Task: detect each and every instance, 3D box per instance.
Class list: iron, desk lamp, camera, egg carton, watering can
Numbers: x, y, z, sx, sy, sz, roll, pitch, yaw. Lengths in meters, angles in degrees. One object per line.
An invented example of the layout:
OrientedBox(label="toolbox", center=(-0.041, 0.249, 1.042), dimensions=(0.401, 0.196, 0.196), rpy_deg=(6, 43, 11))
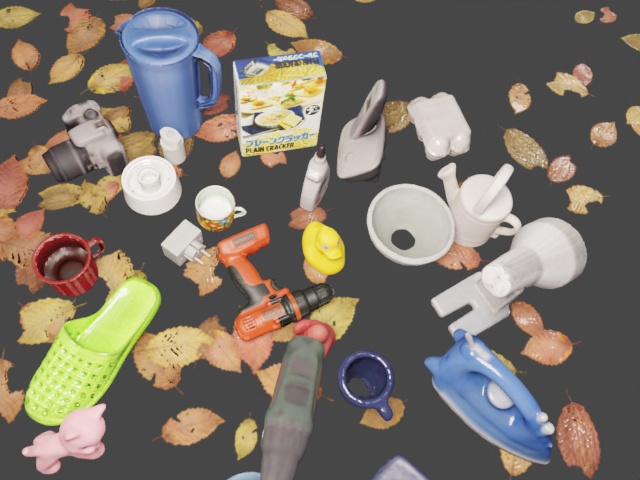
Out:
OrientedBox(label="iron", center=(0.300, 0.255, 0.930), dimensions=(0.119, 0.141, 0.258), rpy_deg=(-39, 74, -21))
OrientedBox(label="desk lamp", center=(0.323, 0.070, 0.982), dimensions=(0.203, 0.213, 0.118), rpy_deg=(-27, 70, -18))
OrientedBox(label="camera", center=(-0.452, -0.181, 1.076), dimensions=(0.137, 0.101, 0.143), rpy_deg=(-31, 71, -19))
OrientedBox(label="egg carton", center=(0.250, -0.240, 1.203), dimensions=(0.107, 0.069, 0.150), rpy_deg=(-15, 67, -13))
OrientedBox(label="watering can", center=(0.295, -0.074, 1.058), dimensions=(0.173, 0.194, 0.101), rpy_deg=(17, 64, 2))

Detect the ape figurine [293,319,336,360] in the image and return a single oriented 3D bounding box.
OrientedBox(label="ape figurine", center=(-0.008, 0.165, 0.966), dimensions=(0.076, 0.092, 0.077), rpy_deg=(-11, 66, -11))

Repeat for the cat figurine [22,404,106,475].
OrientedBox(label="cat figurine", center=(-0.370, 0.293, 0.847), dimensions=(0.128, 0.118, 0.067), rpy_deg=(-18, 67, -14))

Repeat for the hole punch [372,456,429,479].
OrientedBox(label="hole punch", center=(0.124, 0.399, 0.868), dimensions=(0.108, 0.091, 0.101), rpy_deg=(41, 67, 13))

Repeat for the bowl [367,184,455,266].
OrientedBox(label="bowl", center=(0.165, -0.018, 1.083), dimensions=(0.167, 0.075, 0.167), rpy_deg=(3, 64, -5))

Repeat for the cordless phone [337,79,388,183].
OrientedBox(label="cordless phone", center=(0.090, -0.207, 1.104), dimensions=(0.094, 0.185, 0.147), rpy_deg=(6, 64, -3))

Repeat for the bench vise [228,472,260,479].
OrientedBox(label="bench vise", center=(-0.134, 0.383, 0.774), dimensions=(0.207, 0.220, 0.121), rpy_deg=(-4, 65, -8))

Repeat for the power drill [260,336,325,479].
OrientedBox(label="power drill", center=(-0.044, 0.267, 0.847), dimensions=(0.075, 0.208, 0.230), rpy_deg=(12, 64, 0))

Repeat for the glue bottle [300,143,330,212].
OrientedBox(label="glue bottle", center=(-0.005, -0.124, 1.060), dimensions=(0.037, 0.173, 0.078), rpy_deg=(22, 64, 5))

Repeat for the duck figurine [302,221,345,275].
OrientedBox(label="duck figurine", center=(0.010, 0.004, 1.048), dimensions=(0.078, 0.086, 0.104), rpy_deg=(-23, 69, -16))

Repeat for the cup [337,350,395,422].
OrientedBox(label="cup", center=(0.076, 0.246, 0.934), dimensions=(0.092, 0.095, 0.117), rpy_deg=(-28, 70, -18))
